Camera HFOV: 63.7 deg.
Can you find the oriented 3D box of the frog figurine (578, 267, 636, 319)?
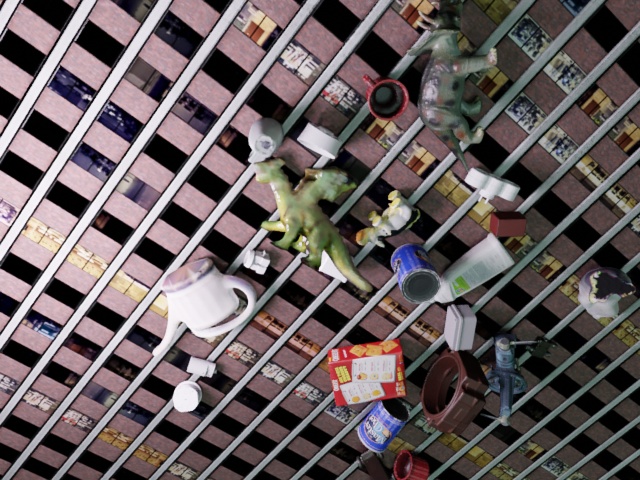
[{"bbox_3d":[0.793,0.149,1.439,0.137,0.125,0.157,-34,149,4],"label":"frog figurine"}]

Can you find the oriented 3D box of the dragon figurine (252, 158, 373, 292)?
[{"bbox_3d":[0.004,-0.064,1.268,0.409,0.123,0.242,29,95,-7],"label":"dragon figurine"}]

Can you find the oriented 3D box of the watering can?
[{"bbox_3d":[-0.343,0.178,1.366,0.346,0.106,0.221,-25,112,8],"label":"watering can"}]
